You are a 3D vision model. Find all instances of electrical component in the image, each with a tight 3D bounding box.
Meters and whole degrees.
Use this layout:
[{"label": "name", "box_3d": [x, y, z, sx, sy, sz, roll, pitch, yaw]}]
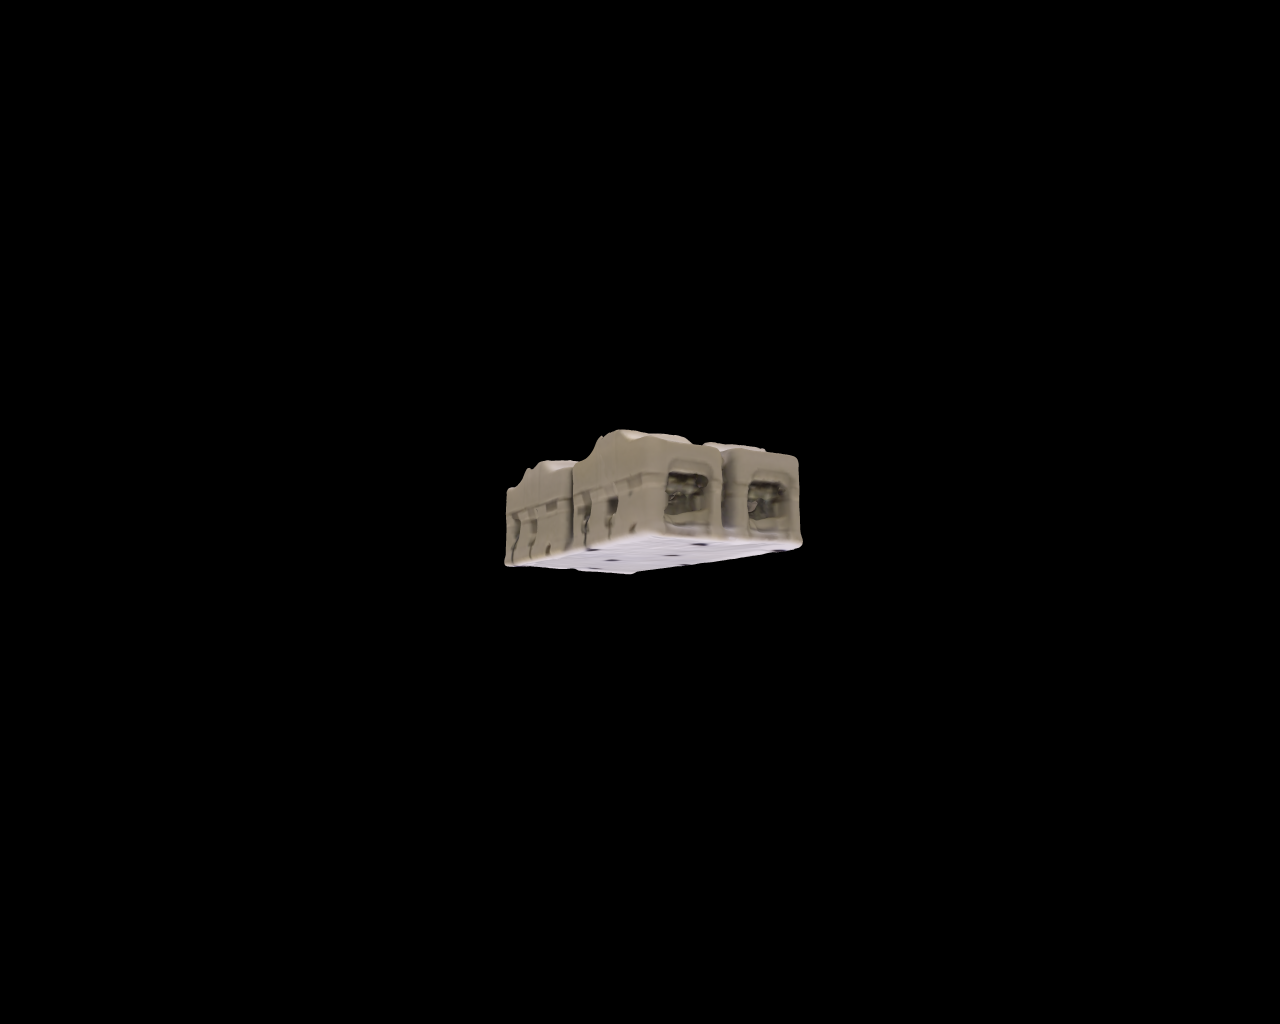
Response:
[{"label": "electrical component", "box_3d": [0.001, -0.003, 0.650, 0.105, 0.060, 0.186, 6, -11, -31]}]
